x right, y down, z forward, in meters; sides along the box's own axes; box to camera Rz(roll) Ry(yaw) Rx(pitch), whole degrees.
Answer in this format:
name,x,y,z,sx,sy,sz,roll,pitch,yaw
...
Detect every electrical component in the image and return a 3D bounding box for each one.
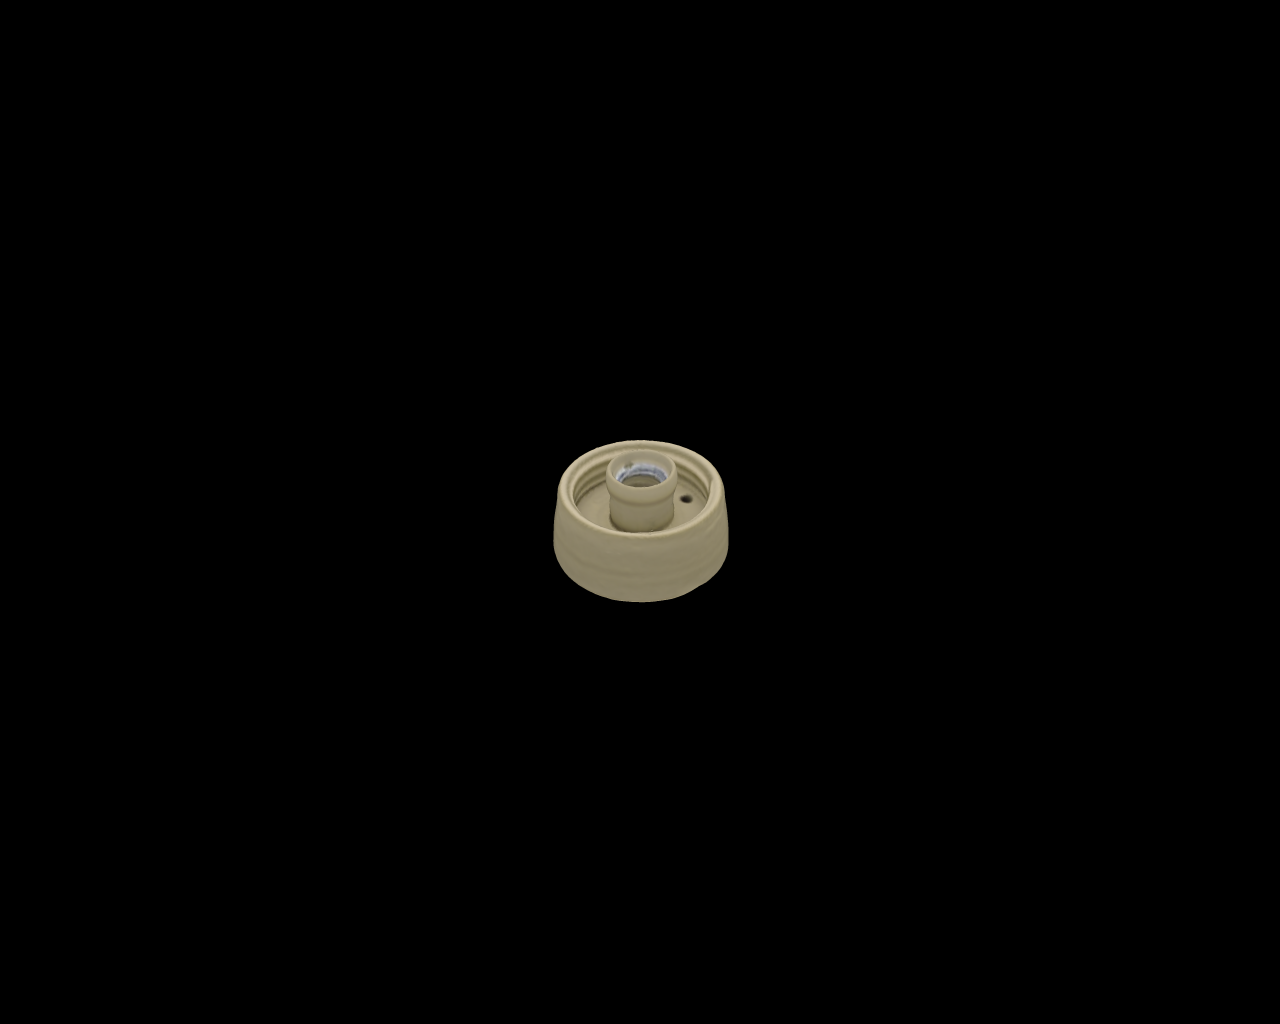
name,x,y,z,sx,sy,sz,roll,pitch,yaw
electrical component,0.001,-0.003,0.650,0.108,0.060,0.108,0,37,0
